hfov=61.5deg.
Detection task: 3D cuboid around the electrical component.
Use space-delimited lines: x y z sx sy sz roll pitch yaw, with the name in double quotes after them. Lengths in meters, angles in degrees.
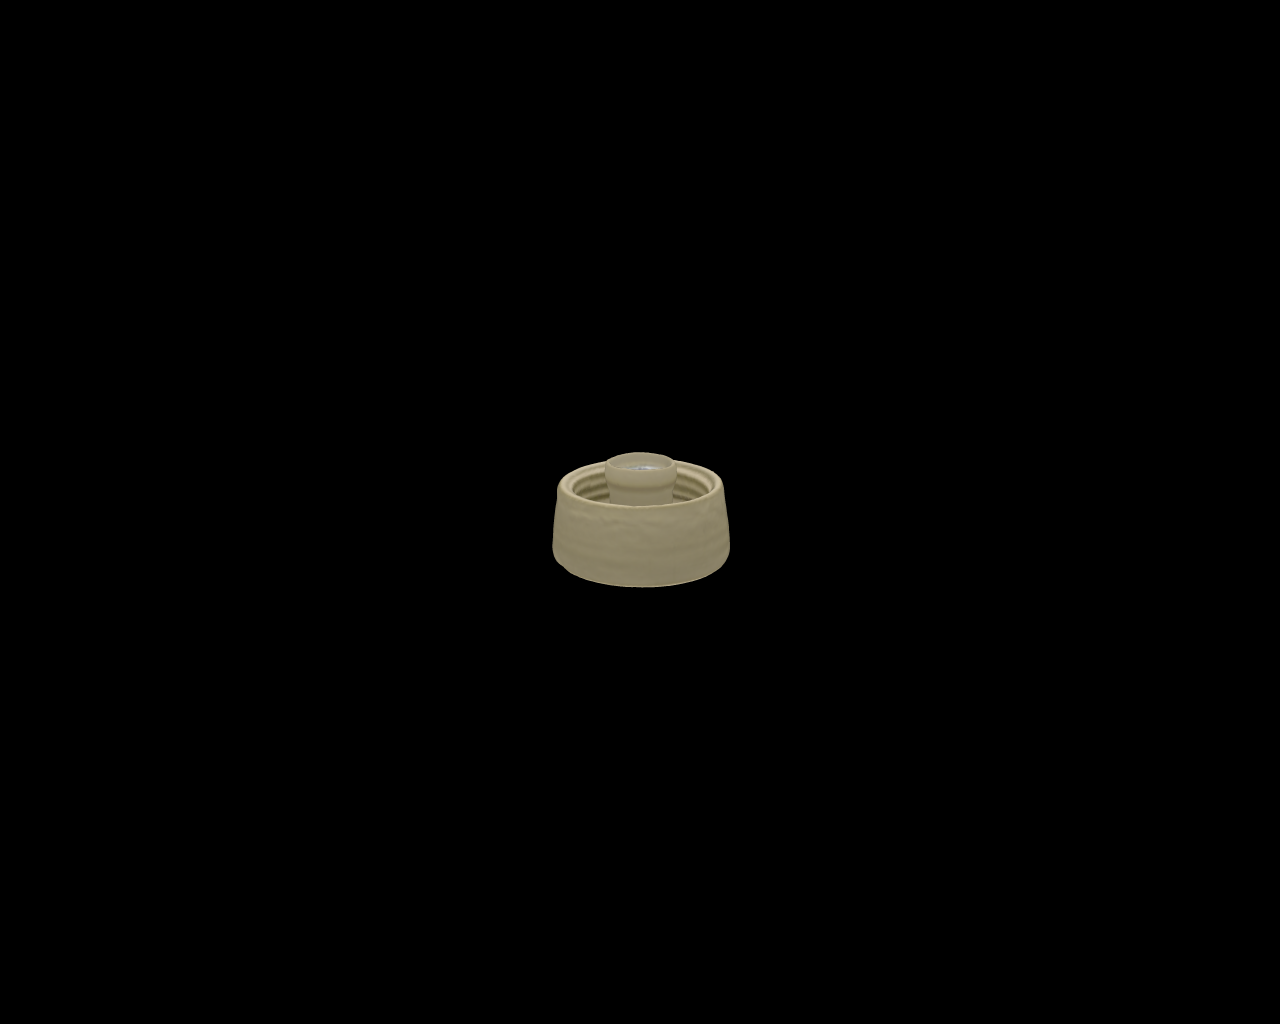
0.001 -0.003 0.650 0.108 0.060 0.108 0 20 0 "electrical component"
